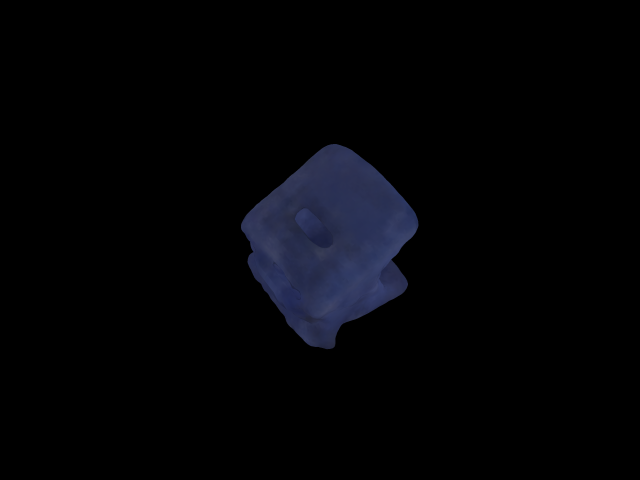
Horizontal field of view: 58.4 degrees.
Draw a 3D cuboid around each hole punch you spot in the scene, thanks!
[{"bbox_3d":[0.004,0.001,0.400,0.101,0.091,0.108,-27,53,-22],"label":"hole punch"}]
